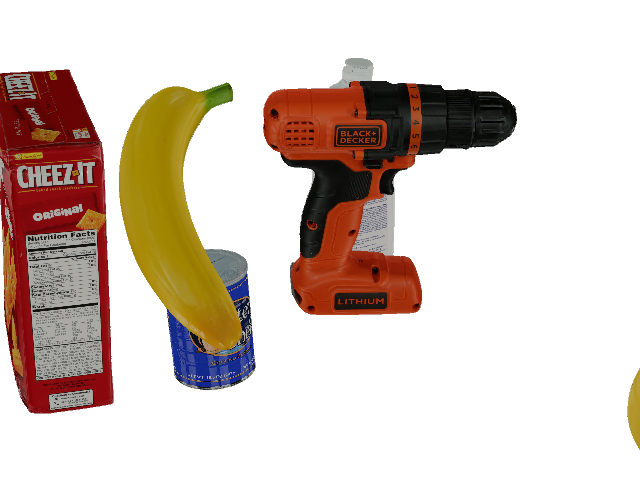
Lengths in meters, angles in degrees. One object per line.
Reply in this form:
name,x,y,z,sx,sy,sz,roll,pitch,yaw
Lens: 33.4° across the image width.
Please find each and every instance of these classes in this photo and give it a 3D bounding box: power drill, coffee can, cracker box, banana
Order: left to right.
cracker box,-0.207,-0.002,0.809,0.072,0.214,0.164,-7,28,-19
banana,-0.083,-0.025,0.621,0.069,0.198,0.037,-2,-35,-4
coffee can,-0.134,0.095,1.296,0.103,0.140,0.103,-3,24,1
power drill,0.048,-0.032,0.809,0.184,0.188,0.057,0,33,-4

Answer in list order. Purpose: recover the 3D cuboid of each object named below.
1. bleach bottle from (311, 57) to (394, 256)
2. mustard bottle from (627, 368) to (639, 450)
bleach bottle,0.040,-0.074,1.154,0.102,0.251,0.068,-13,33,-28
mustard bottle,0.216,0.103,0.564,0.096,0.058,0.191,-3,36,1
